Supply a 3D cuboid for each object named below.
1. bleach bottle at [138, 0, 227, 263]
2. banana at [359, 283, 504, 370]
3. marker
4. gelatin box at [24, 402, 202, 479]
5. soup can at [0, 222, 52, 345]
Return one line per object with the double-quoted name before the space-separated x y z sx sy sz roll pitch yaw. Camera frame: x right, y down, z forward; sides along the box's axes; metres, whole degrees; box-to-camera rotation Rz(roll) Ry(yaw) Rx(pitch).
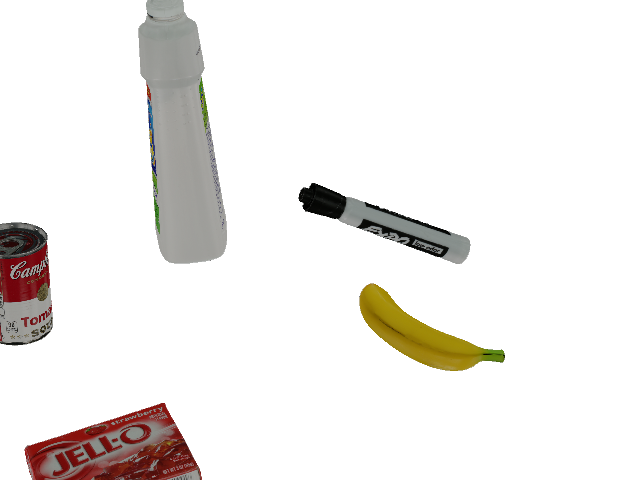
"bleach bottle" -0.127 -0.106 0.956 0.068 0.251 0.102 -7 35 -7
"banana" 0.091 0.089 1.075 0.069 0.037 0.198 3 18 -42
"marker" 0.042 -0.011 0.690 0.121 0.020 0.020 19 -7 -20
"gelatin box" -0.121 0.135 0.621 0.089 0.030 0.073 -15 27 -19
"soup can" -0.299 0.043 1.044 0.068 0.102 0.068 3 28 -2
